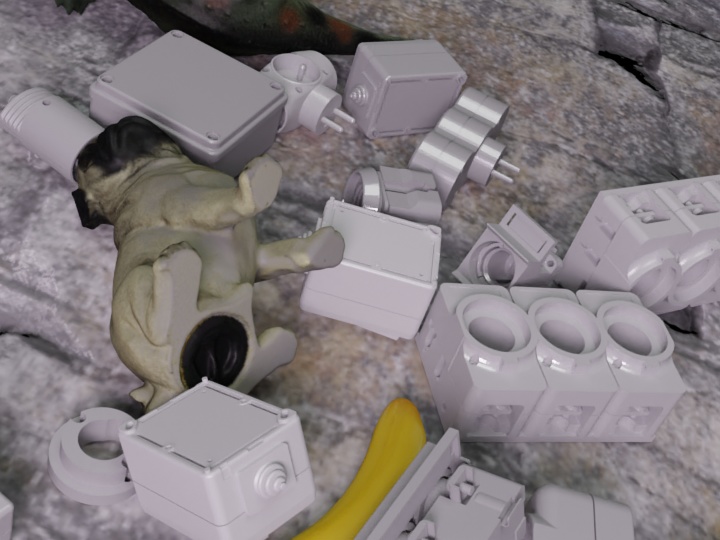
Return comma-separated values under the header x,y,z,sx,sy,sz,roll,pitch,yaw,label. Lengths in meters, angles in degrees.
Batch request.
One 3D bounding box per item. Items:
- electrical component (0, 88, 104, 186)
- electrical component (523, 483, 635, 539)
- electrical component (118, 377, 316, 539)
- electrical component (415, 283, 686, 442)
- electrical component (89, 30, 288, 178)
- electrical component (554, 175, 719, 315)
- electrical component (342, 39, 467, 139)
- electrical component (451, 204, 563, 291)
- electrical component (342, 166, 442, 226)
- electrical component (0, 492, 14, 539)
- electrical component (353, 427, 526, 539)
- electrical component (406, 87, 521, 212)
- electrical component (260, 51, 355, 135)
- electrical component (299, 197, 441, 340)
x,y,z,sx,sy,sz,roll,pitch,yaw,label
-0.215,-0.098,0.754,0.081,0.043,0.043,35,43,17,electrical component
0.112,0.168,0.585,0.059,0.053,0.095,16,41,-5,electrical component
-0.068,0.105,0.554,0.096,0.061,0.062,13,33,44,electrical component
0.124,0.059,0.704,0.150,0.061,0.089,3,43,-19,electrical component
-0.127,-0.116,0.798,0.109,0.056,0.108,29,41,10,electrical component
0.235,-0.014,0.807,0.150,0.089,0.061,-9,49,-30,electrical component
0.029,-0.154,0.899,0.096,0.061,0.061,-9,49,-30,electrical component
0.107,-0.001,0.758,0.064,0.081,0.042,3,39,-53,electrical component
0.020,-0.043,0.777,0.057,0.058,0.078,8,42,-19,electrical component
-0.204,0.104,0.509,0.066,0.076,0.047,36,43,17,electrical component
0.032,0.151,0.537,0.063,0.078,0.121,16,43,29,electrical component
0.094,-0.091,0.864,0.074,0.052,0.138,28,41,9,electrical component
-0.041,-0.135,0.863,0.079,0.044,0.077,32,42,13,electrical component
0.000,0.000,0.719,0.096,0.061,0.061,16,41,-5,electrical component
